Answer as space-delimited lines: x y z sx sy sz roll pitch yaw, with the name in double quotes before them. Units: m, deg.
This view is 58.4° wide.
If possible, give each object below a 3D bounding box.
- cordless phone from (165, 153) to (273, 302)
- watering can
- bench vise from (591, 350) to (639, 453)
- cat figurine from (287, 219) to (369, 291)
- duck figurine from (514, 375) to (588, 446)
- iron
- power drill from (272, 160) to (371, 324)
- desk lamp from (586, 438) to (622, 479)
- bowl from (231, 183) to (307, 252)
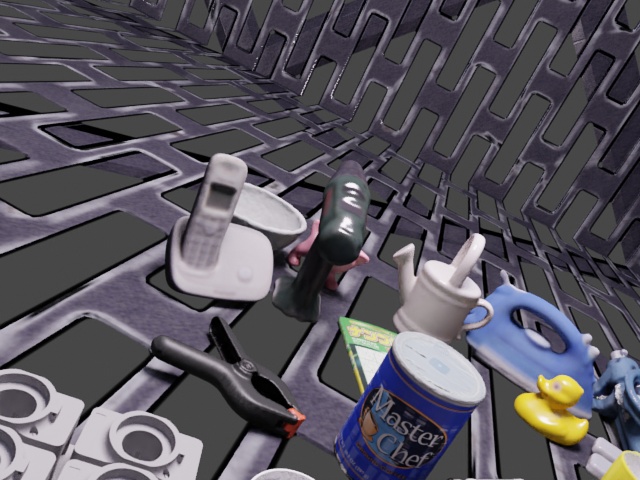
"cordless phone" -0.112 -0.013 0.745 0.148 0.185 0.094 11 26 -36
"watering can" 0.195 0.071 0.904 0.173 0.194 0.101 22 21 -13
"bench vise" 0.522 0.221 0.909 0.122 0.219 0.207 17 22 -24
"cat figurine" 0.016 0.017 0.925 0.067 0.117 0.127 8 28 -41
"duck figurine" 0.352 0.242 0.841 0.104 0.086 0.078 32 21 13
"iron" 0.366 0.170 0.952 0.257 0.141 0.119 35 22 20
"power drill" 0.008 0.003 0.818 0.076 0.208 0.229 23 21 -9
"desk lamp" 0.502 0.282 0.748 0.202 0.213 0.118 36 22 22
"bowl" -0.111 -0.027 0.938 0.167 0.074 0.167 24 21 -9
